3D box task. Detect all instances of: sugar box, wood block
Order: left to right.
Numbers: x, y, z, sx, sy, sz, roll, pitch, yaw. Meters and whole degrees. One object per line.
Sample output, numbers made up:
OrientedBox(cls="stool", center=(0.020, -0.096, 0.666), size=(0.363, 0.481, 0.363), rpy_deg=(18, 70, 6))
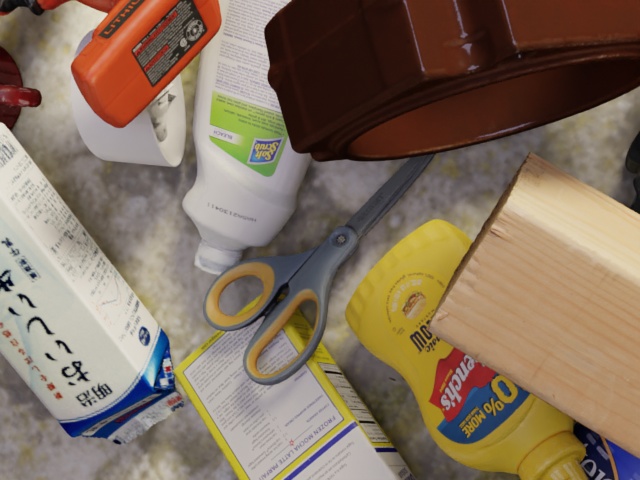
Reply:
OrientedBox(cls="sugar box", center=(-0.014, 0.129, 0.708), size=(0.093, 0.048, 0.176), rpy_deg=(-41, 68, 14))
OrientedBox(cls="wood block", center=(0.173, 0.052, 0.569), size=(0.206, 0.090, 0.091), rpy_deg=(31, 117, 5))

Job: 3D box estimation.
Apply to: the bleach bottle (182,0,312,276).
OrientedBox(cls="bleach bottle", center=(-0.044, -0.100, 0.713), size=(0.103, 0.068, 0.251), rpy_deg=(20, 101, 12))

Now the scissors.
OrientedBox(cls="scissors", center=(-0.005, 0.001, 0.709), size=(0.096, 0.016, 0.201), rpy_deg=(23, 75, 25))

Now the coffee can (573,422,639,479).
OrientedBox(cls="coffee can", center=(0.180, 0.167, 0.660), size=(0.103, 0.102, 0.140), rpy_deg=(40, 102, 7))

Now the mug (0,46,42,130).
OrientedBox(cls="mug", center=(-0.252, -0.105, 0.751), size=(0.117, 0.081, 0.093), rpy_deg=(4, 96, 13))

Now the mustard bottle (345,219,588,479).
OrientedBox(cls="mustard bottle", center=(0.099, 0.082, 0.654), size=(0.096, 0.058, 0.192), rpy_deg=(-46, 56, 13))

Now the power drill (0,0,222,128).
OrientedBox(cls="power drill", center=(-0.168, -0.143, 0.655), size=(0.188, 0.057, 0.184), rpy_deg=(34, 77, 29))
